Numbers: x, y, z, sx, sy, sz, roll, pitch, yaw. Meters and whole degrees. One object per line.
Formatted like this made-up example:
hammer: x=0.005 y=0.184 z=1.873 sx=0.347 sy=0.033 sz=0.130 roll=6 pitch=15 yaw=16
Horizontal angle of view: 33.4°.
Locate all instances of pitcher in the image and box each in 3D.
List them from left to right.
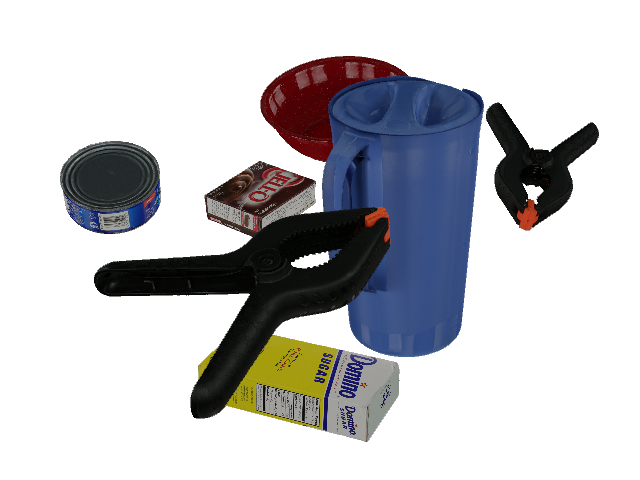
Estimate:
pitcher: x=0.070 y=-0.014 z=0.964 sx=0.149 sy=0.243 sz=0.145 roll=-6 pitch=29 yaw=-5

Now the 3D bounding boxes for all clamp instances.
clamp: x=-0.045 y=0.025 z=0.748 sx=0.209 sy=0.036 sz=0.165 roll=-30 pitch=45 yaw=-27
clamp: x=0.214 y=-0.082 z=1.106 sx=0.120 sy=0.039 sz=0.171 roll=15 pitch=45 yaw=16

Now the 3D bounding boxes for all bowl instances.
bowl: x=0.019 y=-0.129 z=1.118 sx=0.162 sy=0.055 sz=0.162 roll=-4 pitch=40 yaw=3

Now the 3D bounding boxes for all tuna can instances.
tuna can: x=-0.183 y=-0.046 z=0.936 sx=0.086 sy=0.086 sz=0.034 roll=0 pitch=-42 yaw=-3

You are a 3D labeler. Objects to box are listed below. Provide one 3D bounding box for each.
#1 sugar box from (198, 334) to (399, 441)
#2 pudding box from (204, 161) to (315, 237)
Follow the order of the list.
sugar box: x=-0.020 y=0.135 z=1.032 sx=0.176 sy=0.048 sz=0.093 roll=8 pitch=24 yaw=21
pudding box: x=-0.073 y=-0.051 z=1.313 sx=0.090 sy=0.039 sz=0.113 roll=20 pitch=40 yaw=30
